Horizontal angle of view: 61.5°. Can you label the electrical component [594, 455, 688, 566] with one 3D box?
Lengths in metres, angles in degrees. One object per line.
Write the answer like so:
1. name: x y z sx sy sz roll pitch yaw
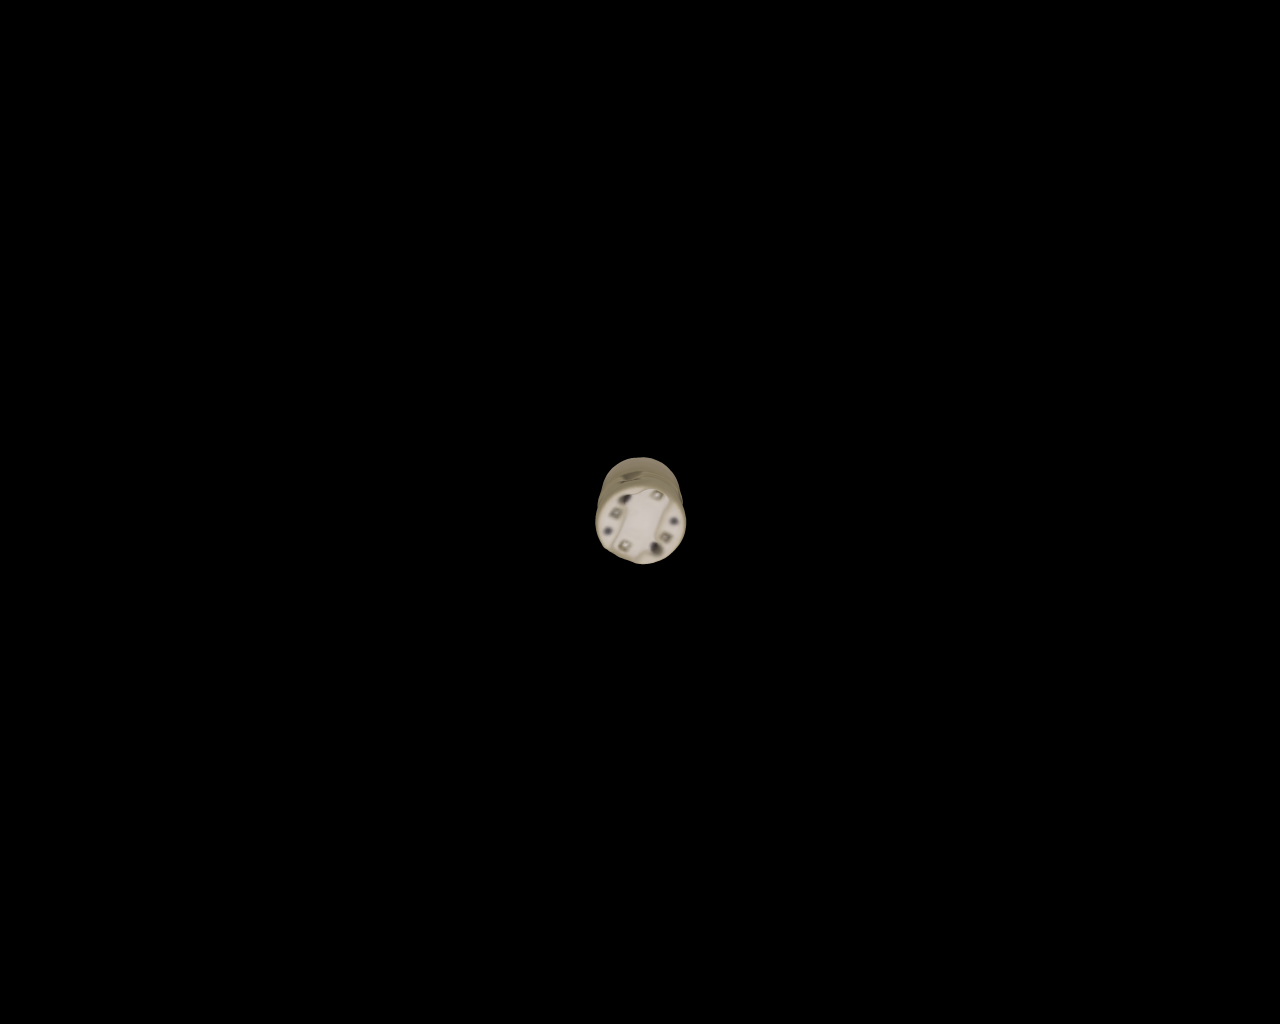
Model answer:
1. electrical component: 0.001 -0.003 0.650 0.055 0.055 0.047 0 29 0
